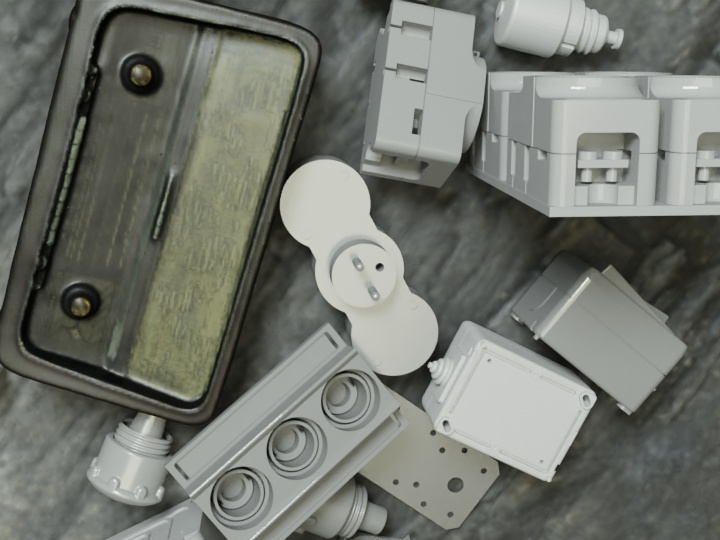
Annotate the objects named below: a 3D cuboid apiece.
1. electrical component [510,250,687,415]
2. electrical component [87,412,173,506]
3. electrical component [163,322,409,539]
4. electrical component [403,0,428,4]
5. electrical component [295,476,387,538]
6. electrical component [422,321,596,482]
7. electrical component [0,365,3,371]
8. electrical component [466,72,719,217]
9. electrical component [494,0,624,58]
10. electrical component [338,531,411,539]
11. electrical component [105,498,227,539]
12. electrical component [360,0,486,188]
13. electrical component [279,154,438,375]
[{"bbox_3d":[0.151,0.037,0.653,0.096,0.061,0.061,38,95,-12],"label":"electrical component"},{"bbox_3d":[-0.133,0.107,0.647,0.048,0.048,0.062,22,92,-10],"label":"electrical component"},{"bbox_3d":[-0.044,0.099,0.627,0.121,0.063,0.078,-41,103,-13],"label":"electrical component"},{"bbox_3d":[0.007,-0.195,0.600,0.079,0.044,0.077,10,100,-7],"label":"electrical component"},{"bbox_3d":[-0.014,0.146,0.668,0.062,0.048,0.048,25,98,-17],"label":"electrical component"},{"bbox_3d":[0.082,0.074,0.654,0.096,0.061,0.061,26,98,-11],"label":"electrical component"},{"bbox_3d":[-0.249,0.064,0.608,0.066,0.076,0.047,-33,104,1],"label":"electrical component"},{"bbox_3d":[0.127,-0.072,0.564,0.105,0.186,0.060,-1,102,-6],"label":"electrical component"},{"bbox_3d":[0.114,-0.143,0.624,0.078,0.040,0.040,12,100,-8],"label":"electrical component"},{"bbox_3d":[0.005,0.202,0.682,0.081,0.042,0.063,12,102,-8],"label":"electrical component"},{"bbox_3d":[-0.131,0.194,0.647,0.113,0.078,0.057,-26,100,0],"label":"electrical component"},{"bbox_3d":[0.036,-0.097,0.604,0.056,0.050,0.089,10,73,-8],"label":"electrical component"},{"bbox_3d":[0.000,0.000,0.623,0.052,0.073,0.138,-29,103,-1],"label":"electrical component"}]
